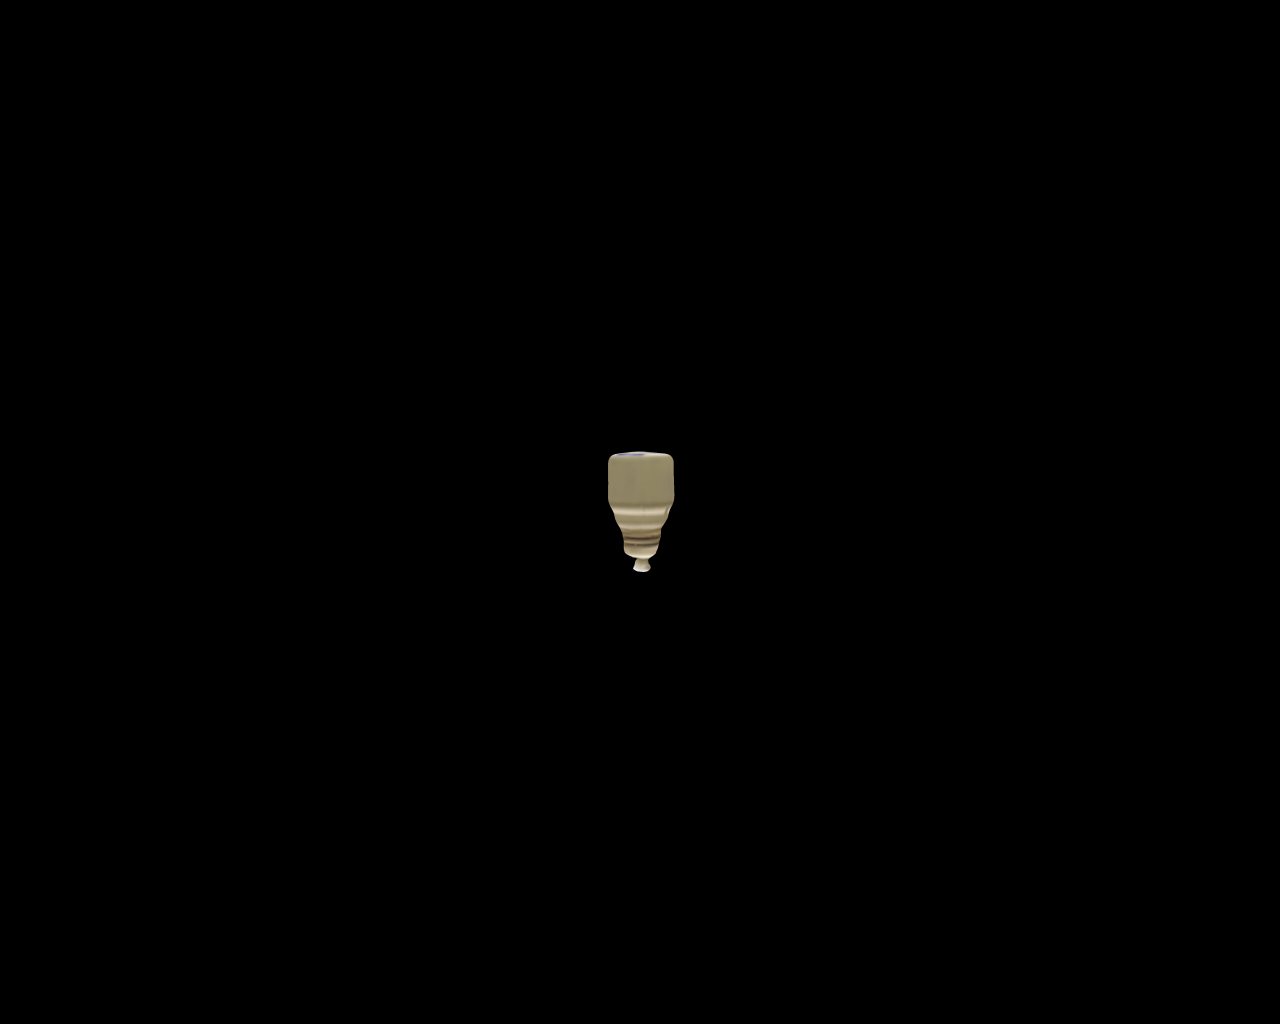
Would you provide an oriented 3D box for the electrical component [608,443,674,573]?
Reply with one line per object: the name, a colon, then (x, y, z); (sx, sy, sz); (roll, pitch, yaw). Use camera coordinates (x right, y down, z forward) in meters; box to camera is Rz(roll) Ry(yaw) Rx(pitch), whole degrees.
electrical component: (0.001, -0.003, 0.650); (0.040, 0.078, 0.040); (0, 4, 0)
